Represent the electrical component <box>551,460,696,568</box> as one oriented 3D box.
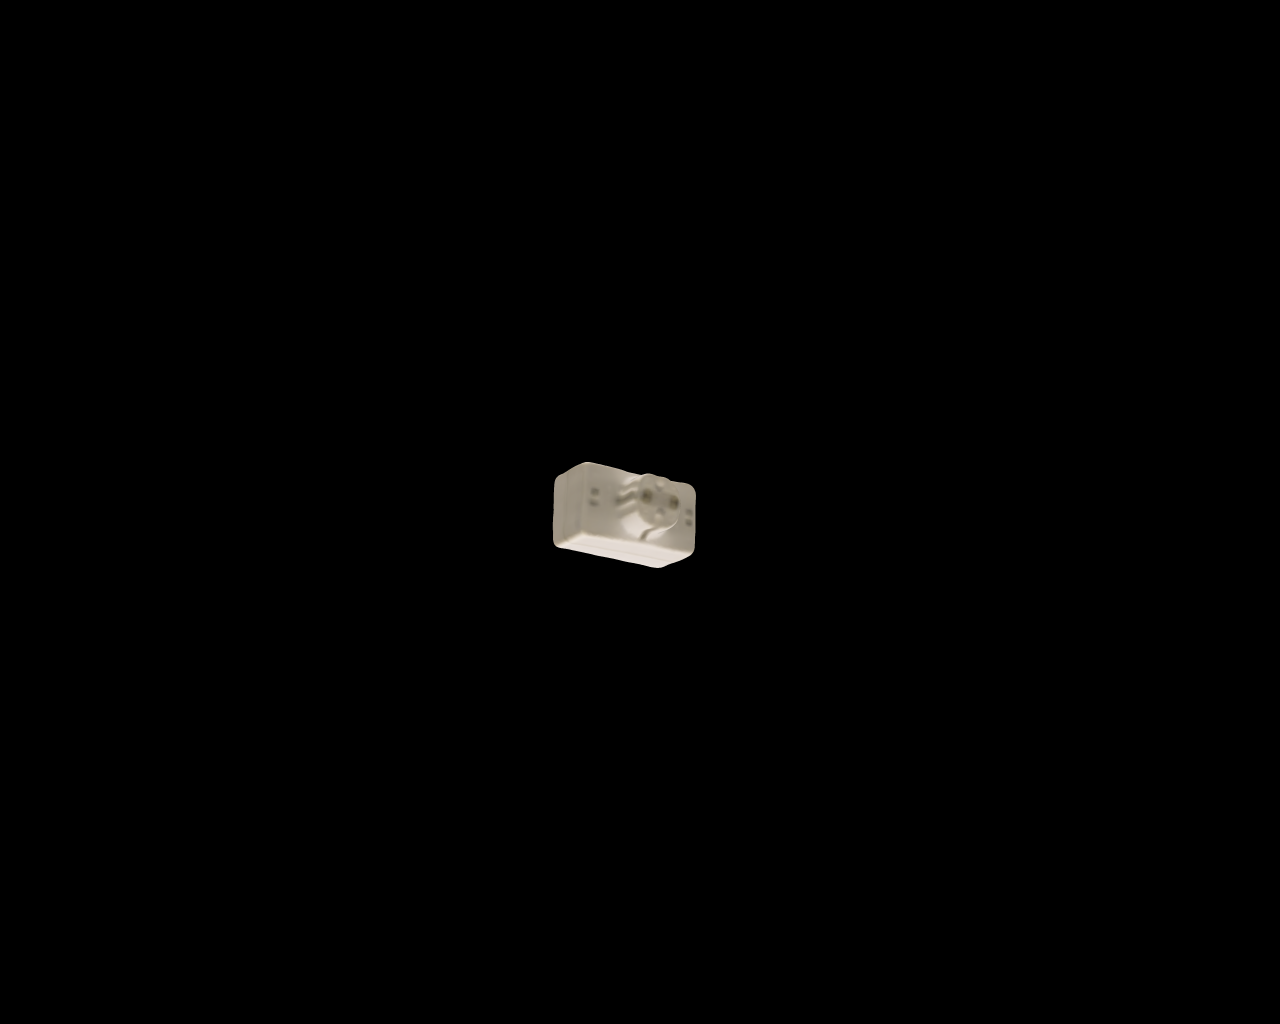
[{"bbox_3d":[0.001,-0.003,0.650,0.083,0.047,0.075,12,-23,-31],"label":"electrical component"}]
